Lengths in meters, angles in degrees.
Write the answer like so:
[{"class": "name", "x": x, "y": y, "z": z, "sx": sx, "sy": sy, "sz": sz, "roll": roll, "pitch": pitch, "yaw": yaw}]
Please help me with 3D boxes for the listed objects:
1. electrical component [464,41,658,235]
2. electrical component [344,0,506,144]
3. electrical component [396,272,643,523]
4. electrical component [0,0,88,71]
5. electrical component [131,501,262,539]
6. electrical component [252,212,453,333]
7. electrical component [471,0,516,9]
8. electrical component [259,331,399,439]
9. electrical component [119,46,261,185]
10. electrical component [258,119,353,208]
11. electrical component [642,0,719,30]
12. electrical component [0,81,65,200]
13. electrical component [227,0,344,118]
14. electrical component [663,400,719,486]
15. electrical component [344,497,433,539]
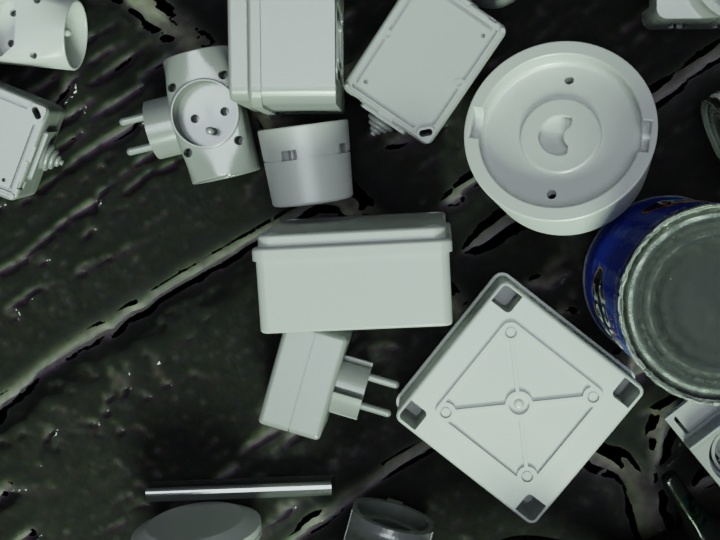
[{"class": "electrical component", "x": 0.120, "y": -0.072, "z": 0.633, "sx": 0.108, "sy": 0.060, "sz": 0.108, "roll": -4, "pitch": 76, "yaw": 15}, {"class": "electrical component", "x": 0.034, "y": -0.121, "z": 0.642, "sx": 0.062, "sy": 0.061, "sz": 0.096, "roll": 33, "pitch": 103, "yaw": -5}, {"class": "electrical component", "x": 0.095, "y": 0.076, "z": 0.654, "sx": 0.109, "sy": 0.056, "sz": 0.108, "roll": 38, "pitch": 97, "yaw": 0}, {"class": "electrical component", "x": -0.211, "y": -0.166, "z": 0.664, "sx": 0.077, "sy": 0.043, "sz": 0.079, "roll": 6, "pitch": 95, "yaw": 4}, {"class": "electrical component", "x": -0.099, "y": 0.179, "z": 0.668, "sx": 0.080, "sy": 0.080, "sz": 0.051, "roll": -5, "pitch": 100, "yaw": 5}, {"class": "electrical component", "x": 0.000, "y": 0.000, "z": 0.630, "sx": 0.109, "sy": 0.108, "sz": 0.056, "roll": -3, "pitch": 97, "yaw": 5}, {"class": "electrical component", "x": 0.077, "y": -0.176, "z": 0.628, "sx": 0.044, "sy": 0.065, "sz": 0.044, "roll": 2, "pitch": 101, "yaw": 9}, {"class": "electrical component", "x": -0.015, "y": 0.070, "z": 0.667, "sx": 0.077, "sy": 0.047, "sz": 0.065, "roll": 16, "pitch": 96, "yaw": 3}, {"class": "electrical component", "x": -0.108, "y": -0.091, "z": 0.662, "sx": 0.079, "sy": 0.044, "sz": 0.077, "roll": -13, "pitch": 94, "yaw": 5}, {"class": "electrical component", "x": -0.032, "y": -0.065, "z": 0.654, "sx": 0.055, "sy": 0.055, "sz": 0.047, "roll": -7, "pitch": 98, "yaw": 5}, {"class": "electrical component", "x": 0.215, "y": -0.168, "z": 0.624, "sx": 0.089, "sy": 0.055, "sz": 0.050, "roll": 1, "pitch": 95, "yaw": 4}, {"class": "electrical component", "x": -0.228, "y": -0.085, "z": 0.667, "sx": 0.096, "sy": 0.061, "sz": 0.061, "roll": 22, "pitch": 96, "yaw": -6}, {"class": "electrical component", "x": -0.040, "y": -0.129, "z": 0.619, "sx": 0.057, "sy": 0.113, "sz": 0.078, "roll": 0, "pitch": 95, "yaw": 2}, {"class": "electrical component", "x": 0.251, "y": 0.078, "z": 0.639, "sx": 0.121, "sy": 0.063, "sz": 0.078, "roll": -39, "pitch": 91, "yaw": 7}, {"class": "electrical component", "x": 0.013, "y": 0.175, "z": 0.653, "sx": 0.050, "sy": 0.089, "sz": 0.055, "roll": 15, "pitch": 96, "yaw": 3}]
